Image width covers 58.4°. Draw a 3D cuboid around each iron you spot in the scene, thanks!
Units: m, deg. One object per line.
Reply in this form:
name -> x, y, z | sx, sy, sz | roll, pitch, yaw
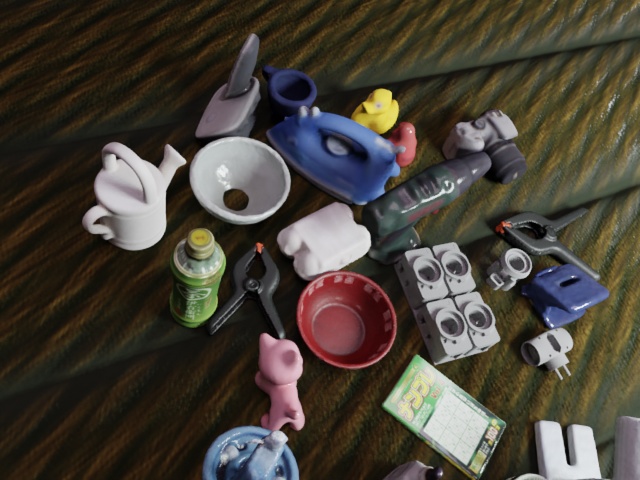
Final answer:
iron -> 0.027, -0.173, 1.023 | 0.258, 0.141, 0.119 | 27, 57, 1

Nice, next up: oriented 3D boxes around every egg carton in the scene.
egg carton -> 0.009, 0.003, 0.960 | 0.151, 0.069, 0.107 | -30, 72, -28

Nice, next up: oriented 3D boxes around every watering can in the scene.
watering can -> -0.277, -0.078, 0.852 | 0.101, 0.194, 0.173 | 22, 58, -2

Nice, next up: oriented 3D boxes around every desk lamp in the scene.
desk lamp -> 0.402, 0.337, 0.794 | 0.118, 0.213, 0.203 | 10, 59, -10

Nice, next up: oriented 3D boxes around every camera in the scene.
camera -> 0.343, -0.182, 1.142 | 0.143, 0.100, 0.136 | -19, 68, -24

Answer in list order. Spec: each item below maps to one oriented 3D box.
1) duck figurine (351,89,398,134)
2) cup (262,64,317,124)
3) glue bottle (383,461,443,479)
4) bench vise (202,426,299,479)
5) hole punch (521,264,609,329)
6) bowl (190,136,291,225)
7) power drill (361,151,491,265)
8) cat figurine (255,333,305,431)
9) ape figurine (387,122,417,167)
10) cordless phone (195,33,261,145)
duck figurine -> 0.116, -0.263, 1.133 | 0.105, 0.086, 0.077 | -25, 70, -26
cup -> -0.070, -0.265, 1.076 | 0.117, 0.095, 0.092 | 41, 59, 9
glue bottle -> 0.121, 0.318, 0.750 | 0.078, 0.173, 0.037 | -29, 72, -28
bench vise -> -0.087, 0.309, 0.669 | 0.121, 0.219, 0.207 | 17, 58, -6
hole punch -> 0.433, 0.091, 1.017 | 0.109, 0.091, 0.101 | -18, 67, -24
bowl -> -0.137, -0.089, 0.968 | 0.167, 0.074, 0.167 | 7, 59, -12
power drill -> 0.157, -0.048, 0.949 | 0.230, 0.208, 0.075 | -26, 70, -27
cat figurine -> -0.051, 0.197, 0.803 | 0.067, 0.117, 0.127 | -7, 63, -19
ape figurine -> 0.157, -0.191, 1.099 | 0.078, 0.092, 0.076 | -11, 64, -21
cordless phone -> -0.152, -0.257, 0.995 | 0.094, 0.185, 0.147 | 17, 58, -6
